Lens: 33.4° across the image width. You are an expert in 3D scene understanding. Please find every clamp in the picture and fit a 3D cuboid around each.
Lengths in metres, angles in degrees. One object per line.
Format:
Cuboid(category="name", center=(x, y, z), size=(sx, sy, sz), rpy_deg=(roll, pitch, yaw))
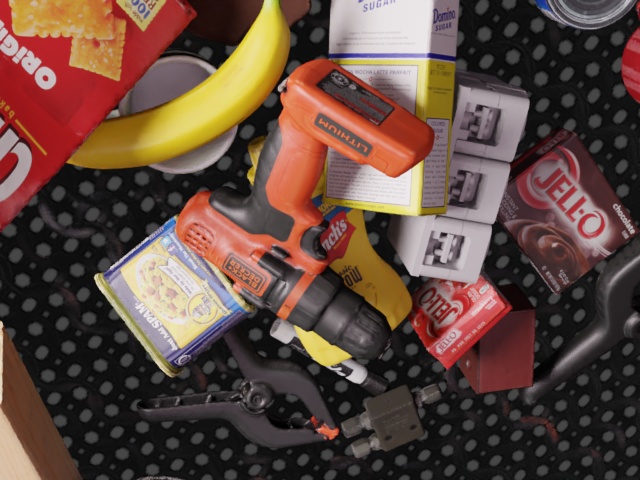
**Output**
Cuboid(category="clamp", center=(0.265, 0.071, 0.925), size=(0.164, 0.036, 0.210), rpy_deg=(-1, 123, -9))
Cuboid(category="clamp", center=(-0.066, 0.135, 0.907), size=(0.171, 0.039, 0.120), rpy_deg=(38, 101, -17))

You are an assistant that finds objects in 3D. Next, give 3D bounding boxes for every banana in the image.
Cuboid(category="banana", center=(-0.091, -0.097, 0.731), size=(0.198, 0.037, 0.069), rpy_deg=(-36, 94, 3))

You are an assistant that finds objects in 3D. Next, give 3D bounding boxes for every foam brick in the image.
Cuboid(category="foam brick", center=(0.152, 0.085, 0.917), size=(0.051, 0.053, 0.078), rpy_deg=(-5, 111, -8))

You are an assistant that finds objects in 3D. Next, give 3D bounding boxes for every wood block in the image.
Cuboid(category="wood block", center=(-0.254, 0.173, 0.830), size=(0.091, 0.090, 0.206), rpy_deg=(-15, 131, -3))

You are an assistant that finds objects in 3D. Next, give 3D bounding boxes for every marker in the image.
Cuboid(category="marker", center=(0.011, 0.102, 0.918), size=(0.121, 0.020, 0.020), rpy_deg=(32, 102, -19))

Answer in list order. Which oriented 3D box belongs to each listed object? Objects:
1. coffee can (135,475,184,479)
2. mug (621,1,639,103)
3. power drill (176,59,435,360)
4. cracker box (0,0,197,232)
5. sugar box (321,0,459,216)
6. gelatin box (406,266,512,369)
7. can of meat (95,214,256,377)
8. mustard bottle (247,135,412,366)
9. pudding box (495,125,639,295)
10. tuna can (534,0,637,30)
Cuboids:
Cuboid(category="coffee can", center=(-0.142, 0.291, 0.919), size=(0.102, 0.103, 0.140), rpy_deg=(17, 107, -15))
Cuboid(category="mug", center=(0.283, -0.143, 0.836), size=(0.093, 0.081, 0.117), rpy_deg=(-40, 112, 6))
Cuboid(category="power drill", center=(0.003, -0.017, 0.752), size=(0.184, 0.057, 0.188), rpy_deg=(34, 125, 2))
Cuboid(category="cracker box", center=(-0.197, -0.132, 0.654), size=(0.164, 0.072, 0.213), rpy_deg=(53, 57, -30))
Cuboid(category="sugar box", center=(0.051, -0.109, 0.785), size=(0.048, 0.093, 0.176), rpy_deg=(-2, 98, -51))
Cuboid(category="gelatin box", center=(0.110, 0.055, 0.878), size=(0.073, 0.089, 0.030), rpy_deg=(-44, 112, 8))
Cuboid(category="can of meat", center=(-0.112, 0.042, 0.841), size=(0.084, 0.057, 0.102), rpy_deg=(-39, 85, 4))
Cuboid(category="mustard bottle", center=(-0.005, 0.001, 0.854), size=(0.096, 0.058, 0.191), rpy_deg=(-33, 112, -9))
Cuboid(category="pudding box", center=(0.199, -0.025, 0.890), size=(0.090, 0.039, 0.113), rpy_deg=(-38, 113, 4))
Cuboid(category="tuna can", center=(0.207, -0.207, 0.825), size=(0.086, 0.034, 0.086), rpy_deg=(-3, 111, -9))
